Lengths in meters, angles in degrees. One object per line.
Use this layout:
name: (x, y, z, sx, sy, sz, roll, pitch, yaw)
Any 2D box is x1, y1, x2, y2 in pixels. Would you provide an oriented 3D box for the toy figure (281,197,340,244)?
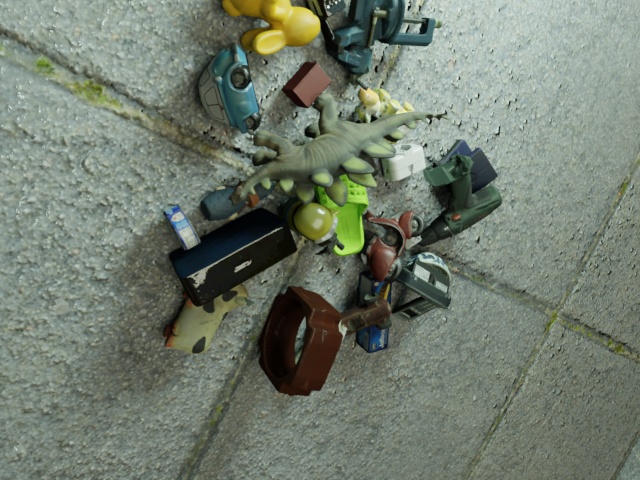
toy figure: (-0.033, -0.044, 1.086, 0.089, 0.180, 0.082, 14, 99, -29)

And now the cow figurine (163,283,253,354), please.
cow figurine: (-0.224, 0.144, 1.103, 0.127, 0.086, 0.195, 29, 90, -28)

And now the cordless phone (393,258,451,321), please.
cordless phone: (0.221, 0.138, 1.338, 0.146, 0.184, 0.089, 30, 51, -16)

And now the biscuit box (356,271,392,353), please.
biscuit box: (0.134, 0.178, 1.335, 0.063, 0.059, 0.202, -9, 112, -27)

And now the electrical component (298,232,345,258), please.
electrical component: (-0.003, -0.005, 1.179, 0.102, 0.078, 0.045, 45, 68, -17)

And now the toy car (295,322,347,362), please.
toy car: (-0.009, 0.255, 1.246, 0.073, 0.056, 0.201, 30, 114, -2)

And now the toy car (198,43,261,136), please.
toy car: (-0.169, -0.269, 0.982, 0.103, 0.109, 0.161, -11, 127, -2)

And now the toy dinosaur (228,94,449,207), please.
toy dinosaur: (0.036, -0.176, 1.043, 0.471, 0.199, 0.105, -33, 158, -17)

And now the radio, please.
radio: (-0.174, 0.026, 1.059, 0.230, 0.131, 0.073, -29, 120, -19)

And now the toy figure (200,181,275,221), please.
toy figure: (-0.161, -0.087, 1.071, 0.154, 0.058, 0.064, -26, 125, -26)

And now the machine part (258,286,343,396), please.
machine part: (-0.044, 0.216, 1.160, 0.087, 0.201, 0.201, 19, 97, -31)

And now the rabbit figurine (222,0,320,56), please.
rabbit figurine: (-0.077, -0.406, 0.963, 0.173, 0.122, 0.162, 30, 96, -35)

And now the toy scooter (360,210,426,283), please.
toy scooter: (0.150, 0.002, 1.252, 0.135, 0.075, 0.183, 27, 98, 4)

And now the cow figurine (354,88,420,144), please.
cow figurine: (0.130, -0.268, 1.161, 0.167, 0.068, 0.098, 14, 127, -37)

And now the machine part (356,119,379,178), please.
machine part: (0.090, -0.191, 1.188, 0.084, 0.039, 0.138, -39, 121, -17)

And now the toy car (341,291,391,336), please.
toy car: (0.072, 0.195, 1.272, 0.202, 0.053, 0.089, -23, 112, 6)

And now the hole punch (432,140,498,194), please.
hole punch: (0.360, -0.169, 1.324, 0.116, 0.092, 0.142, -48, 128, -2)

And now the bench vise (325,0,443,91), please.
bench vise: (0.139, -0.419, 1.085, 0.241, 0.129, 0.223, -5, 111, -22)

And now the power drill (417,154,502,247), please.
power drill: (0.313, -0.090, 1.284, 0.232, 0.086, 0.207, -25, 128, 8)

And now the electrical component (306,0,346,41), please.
electrical component: (0.011, -0.446, 1.026, 0.048, 0.075, 0.119, -37, 118, -13)
